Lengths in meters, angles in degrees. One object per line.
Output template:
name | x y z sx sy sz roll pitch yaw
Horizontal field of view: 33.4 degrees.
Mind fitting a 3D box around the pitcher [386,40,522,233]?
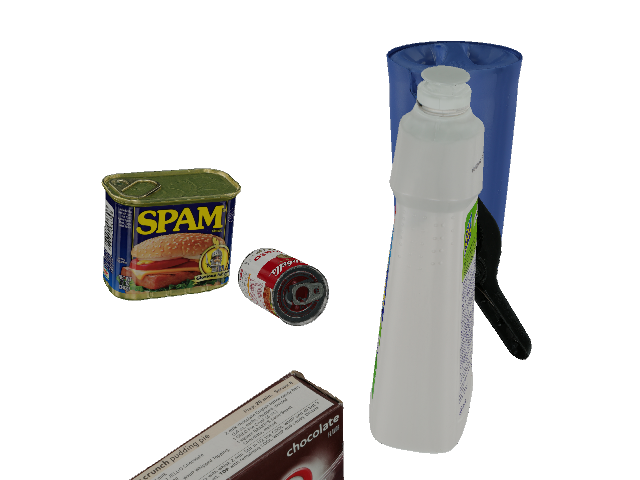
pitcher | 0.139 -0.082 1.104 0.149 0.243 0.145 -8 24 -15

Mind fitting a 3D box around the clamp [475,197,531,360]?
clamp | 0.118 0.035 0.927 0.120 0.171 0.039 -15 0 -34

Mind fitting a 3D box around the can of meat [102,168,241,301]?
can of meat | -0.116 -0.005 0.820 0.101 0.084 0.057 -6 26 -27

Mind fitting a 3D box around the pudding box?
pudding box | -0.039 0.126 0.493 0.039 0.090 0.113 30 47 34

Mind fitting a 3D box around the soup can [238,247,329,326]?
soup can | -0.043 0.050 1.192 0.068 0.068 0.102 0 11 -27

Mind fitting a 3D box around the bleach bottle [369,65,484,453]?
bleach bottle | 0.071 0.010 0.675 0.068 0.251 0.102 7 31 10
